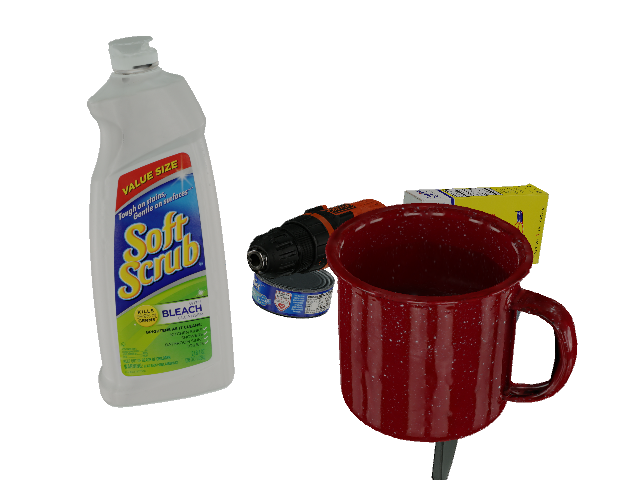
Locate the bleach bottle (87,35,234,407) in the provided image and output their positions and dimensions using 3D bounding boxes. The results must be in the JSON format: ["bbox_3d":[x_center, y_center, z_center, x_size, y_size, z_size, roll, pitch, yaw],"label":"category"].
[{"bbox_3d":[-0.121,-0.013,0.740,0.102,0.251,0.068,-8,20,-7],"label":"bleach bottle"}]

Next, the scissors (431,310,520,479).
[{"bbox_3d":[0.080,0.078,0.743,0.096,0.016,0.201,23,45,16],"label":"scissors"}]

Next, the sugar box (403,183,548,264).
[{"bbox_3d":[0.180,-0.014,1.256,0.176,0.093,0.048,-6,21,-26],"label":"sugar box"}]

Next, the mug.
[{"bbox_3d":[0.060,0.041,0.492,0.117,0.081,0.093,12,31,23],"label":"mug"}]

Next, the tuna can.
[{"bbox_3d":[-0.030,0.051,1.130,0.086,0.034,0.086,9,18,-3],"label":"tuna can"}]

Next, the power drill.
[{"bbox_3d":[0.054,0.008,0.924,0.188,0.057,0.184,13,21,35],"label":"power drill"}]
